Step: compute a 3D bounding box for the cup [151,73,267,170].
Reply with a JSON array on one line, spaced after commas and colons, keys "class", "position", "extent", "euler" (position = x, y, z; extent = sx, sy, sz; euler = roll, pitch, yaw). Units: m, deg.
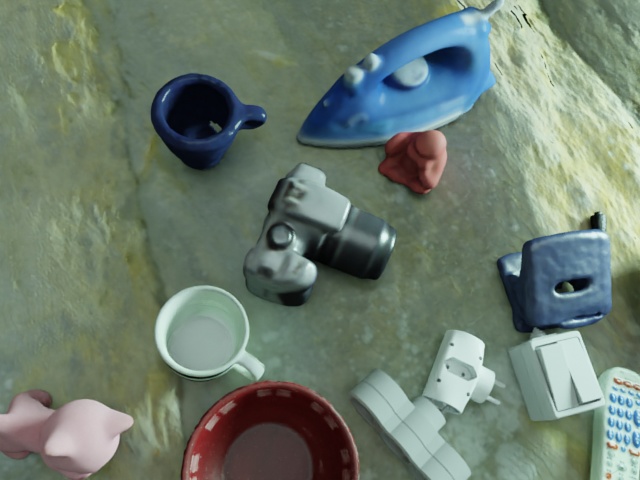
[{"class": "cup", "position": [-0.119, -0.119, 0.627], "extent": [0.118, 0.095, 0.091], "euler": [-3, 71, -10]}]

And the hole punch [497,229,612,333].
[{"class": "hole punch", "position": [0.267, 0.047, 0.630], "extent": [0.109, 0.091, 0.101], "euler": [-8, 72, -11]}]

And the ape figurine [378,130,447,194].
[{"class": "ape figurine", "position": [0.116, -0.097, 0.657], "extent": [0.076, 0.092, 0.078], "euler": [-16, 74, -13]}]

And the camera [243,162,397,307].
[{"class": "camera", "position": [0.006, 0.002, 0.601], "extent": [0.137, 0.100, 0.143], "euler": [22, 69, 0]}]

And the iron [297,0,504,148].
[{"class": "iron", "position": [0.094, -0.194, 0.661], "extent": [0.259, 0.141, 0.118], "euler": [-27, 77, -16]}]

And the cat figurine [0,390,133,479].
[{"class": "cat figurine", "position": [-0.228, 0.169, 0.498], "extent": [0.128, 0.117, 0.067], "euler": [13, 69, -4]}]
